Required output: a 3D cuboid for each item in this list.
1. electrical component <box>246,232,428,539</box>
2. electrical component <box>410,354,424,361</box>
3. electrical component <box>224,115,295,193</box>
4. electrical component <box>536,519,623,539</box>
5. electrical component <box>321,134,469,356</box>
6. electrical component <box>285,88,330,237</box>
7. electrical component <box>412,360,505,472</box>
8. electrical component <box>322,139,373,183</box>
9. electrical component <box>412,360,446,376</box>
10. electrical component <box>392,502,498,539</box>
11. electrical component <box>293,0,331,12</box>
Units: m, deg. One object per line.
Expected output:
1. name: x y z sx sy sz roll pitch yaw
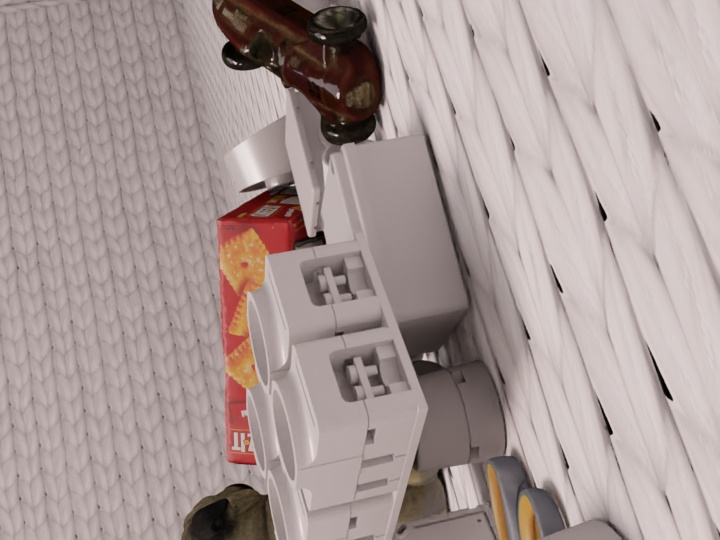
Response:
1. electrical component: -0.021 0.083 0.585 0.186 0.060 0.105 98 157 -52
2. electrical component: 0.026 0.046 0.711 0.046 0.040 0.040 84 172 -66
3. electrical component: -0.071 -0.106 0.949 0.099 0.099 0.064 168 85 -81
4. electrical component: 0.081 0.161 0.433 0.108 0.060 0.108 168 90 -81
5. electrical component: 0.018 -0.009 0.636 0.108 0.056 0.108 107 150 -71
6. electrical component: -0.024 -0.085 0.825 0.099 0.048 0.099 102 155 -69
7. electrical component: 0.048 0.081 0.587 0.055 0.047 0.055 169 90 -81
8. electrical component: -0.002 -0.046 0.752 0.043 0.043 0.081 -112 14 -50
9. electrical component: 0.039 0.090 0.678 0.078 0.040 0.040 90 166 -51
10. electrical component: 0.056 0.183 0.617 0.096 0.062 0.061 -112 14 -50
11. electrical component: -0.048 -0.219 0.806 0.066 0.048 0.055 4 110 56
